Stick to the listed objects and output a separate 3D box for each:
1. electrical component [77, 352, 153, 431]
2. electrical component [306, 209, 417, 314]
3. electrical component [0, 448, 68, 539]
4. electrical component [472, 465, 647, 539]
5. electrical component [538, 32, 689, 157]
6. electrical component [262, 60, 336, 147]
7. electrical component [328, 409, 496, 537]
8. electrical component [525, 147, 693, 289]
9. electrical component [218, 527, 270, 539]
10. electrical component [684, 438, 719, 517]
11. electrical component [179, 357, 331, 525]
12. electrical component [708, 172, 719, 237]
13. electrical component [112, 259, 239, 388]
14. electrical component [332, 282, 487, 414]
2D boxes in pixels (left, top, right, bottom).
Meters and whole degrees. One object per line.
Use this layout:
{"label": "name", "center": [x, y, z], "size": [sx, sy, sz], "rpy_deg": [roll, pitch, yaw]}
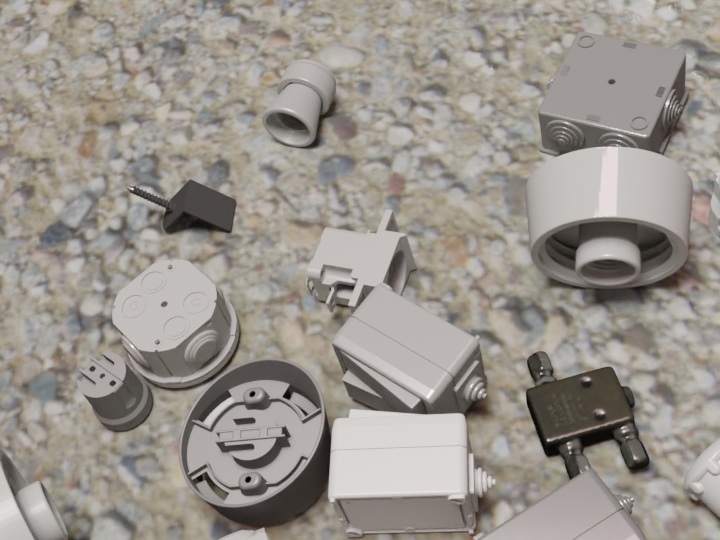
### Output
{"label": "electrical component", "center": [-0.167, 0.081, 0.728], "size": [0.040, 0.046, 0.040], "rpy_deg": [-6, 56, 8]}
{"label": "electrical component", "center": [0.000, 0.000, 0.750], "size": [0.064, 0.042, 0.081], "rpy_deg": [11, 59, 20]}
{"label": "electrical component", "center": [-0.213, 0.160, 0.651], "size": [0.060, 0.108, 0.108], "rpy_deg": [-27, 55, -14]}
{"label": "electrical component", "center": [0.120, 0.161, 0.604], "size": [0.096, 0.061, 0.061], "rpy_deg": [-30, 56, -9]}
{"label": "electrical component", "center": [0.186, -0.123, 0.790], "size": [0.100, 0.048, 0.099], "rpy_deg": [18, 64, 24]}
{"label": "electrical component", "center": [-0.047, -0.132, 0.847], "size": [0.045, 0.045, 0.055], "rpy_deg": [11, 59, 19]}
{"label": "electrical component", "center": [0.033, 0.121, 0.649], "size": [0.096, 0.061, 0.061], "rpy_deg": [-4, 56, 10]}
{"label": "electrical component", "center": [0.161, -0.025, 0.696], "size": [0.108, 0.108, 0.060], "rpy_deg": [0, 63, 12]}
{"label": "electrical component", "center": [-0.066, 0.189, 0.615], "size": [0.051, 0.080, 0.080], "rpy_deg": [-21, 55, -9]}
{"label": "electrical component", "center": [0.222, 0.127, 0.617], "size": [0.048, 0.048, 0.062], "rpy_deg": [-38, 64, -14]}
{"label": "electrical component", "center": [-0.064, 0.109, 0.677], "size": [0.099, 0.064, 0.099], "rpy_deg": [-6, 56, 8]}
{"label": "electrical component", "center": [0.267, -0.046, 0.715], "size": [0.058, 0.057, 0.078], "rpy_deg": [-21, 55, -2]}
{"label": "electrical component", "center": [-0.128, 0.037, 0.747], "size": [0.080, 0.051, 0.080], "rpy_deg": [-6, 56, 8]}
{"label": "electrical component", "center": [0.035, 0.065, 0.687], "size": [0.096, 0.061, 0.061], "rpy_deg": [29, 67, 27]}
